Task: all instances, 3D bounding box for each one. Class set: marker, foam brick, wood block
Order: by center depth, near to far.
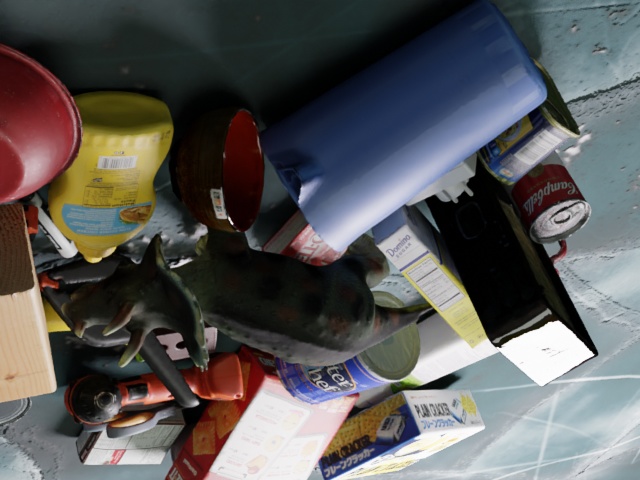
[{"bbox_3d":[-0.295,0.064,0.954,0.090,0.090,0.206,-10,150,-14],"label":"wood block"},{"bbox_3d":[-0.258,-0.023,0.992,0.020,0.020,0.121,-22,144,1],"label":"marker"},{"bbox_3d":[-0.157,0.095,1.168,0.078,0.051,0.053,-9,142,-16],"label":"foam brick"}]

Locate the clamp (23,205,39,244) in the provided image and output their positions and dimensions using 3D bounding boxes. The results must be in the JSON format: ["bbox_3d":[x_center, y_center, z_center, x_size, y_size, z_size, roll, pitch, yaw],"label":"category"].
[{"bbox_3d":[-0.335,0.008,0.971,0.172,0.039,0.120,-30,148,24],"label":"clamp"}]

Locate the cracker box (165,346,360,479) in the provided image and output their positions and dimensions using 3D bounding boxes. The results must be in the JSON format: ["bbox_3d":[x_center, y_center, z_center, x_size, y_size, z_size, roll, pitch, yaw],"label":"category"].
[{"bbox_3d":[-0.074,0.247,1.339,0.163,0.072,0.214,18,110,-41],"label":"cracker box"}]

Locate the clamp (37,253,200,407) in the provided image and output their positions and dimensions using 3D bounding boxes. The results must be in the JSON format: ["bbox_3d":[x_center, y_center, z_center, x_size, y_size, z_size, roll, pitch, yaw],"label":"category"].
[{"bbox_3d":[-0.183,0.061,1.086,0.209,0.164,0.036,28,168,-27],"label":"clamp"}]

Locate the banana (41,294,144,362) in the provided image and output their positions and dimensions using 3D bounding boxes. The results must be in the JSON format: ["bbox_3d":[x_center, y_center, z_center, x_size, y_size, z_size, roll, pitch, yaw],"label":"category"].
[{"bbox_3d":[-0.270,0.089,1.099,0.197,0.069,0.037,5,179,-22],"label":"banana"}]

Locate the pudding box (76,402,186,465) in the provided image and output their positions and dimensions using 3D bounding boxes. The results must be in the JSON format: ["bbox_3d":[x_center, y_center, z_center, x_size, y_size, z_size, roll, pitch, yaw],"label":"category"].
[{"bbox_3d":[-0.235,0.240,1.328,0.113,0.039,0.090,6,132,-34],"label":"pudding box"}]

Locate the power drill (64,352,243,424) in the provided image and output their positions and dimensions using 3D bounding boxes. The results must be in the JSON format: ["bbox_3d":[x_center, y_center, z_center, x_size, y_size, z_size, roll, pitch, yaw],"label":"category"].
[{"bbox_3d":[-0.185,0.164,1.183,0.187,0.057,0.185,-6,177,-21],"label":"power drill"}]

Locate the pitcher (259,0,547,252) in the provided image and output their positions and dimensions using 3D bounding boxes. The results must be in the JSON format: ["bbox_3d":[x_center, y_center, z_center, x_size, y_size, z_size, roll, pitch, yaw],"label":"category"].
[{"bbox_3d":[0.078,-0.107,0.972,0.243,0.149,0.145,-33,128,11],"label":"pitcher"}]

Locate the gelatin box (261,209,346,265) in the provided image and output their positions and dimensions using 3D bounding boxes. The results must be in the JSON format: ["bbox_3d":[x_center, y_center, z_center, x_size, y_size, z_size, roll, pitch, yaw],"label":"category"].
[{"bbox_3d":[-0.008,0.001,1.138,0.073,0.030,0.089,16,130,-39],"label":"gelatin box"}]

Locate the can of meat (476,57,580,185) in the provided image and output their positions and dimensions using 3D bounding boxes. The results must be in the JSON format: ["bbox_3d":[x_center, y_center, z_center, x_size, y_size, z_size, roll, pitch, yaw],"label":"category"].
[{"bbox_3d":[0.188,-0.116,1.023,0.057,0.102,0.084,21,130,-41],"label":"can of meat"}]

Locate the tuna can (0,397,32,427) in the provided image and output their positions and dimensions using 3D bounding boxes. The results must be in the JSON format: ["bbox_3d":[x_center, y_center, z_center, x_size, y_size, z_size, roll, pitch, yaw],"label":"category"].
[{"bbox_3d":[-0.365,0.173,1.181,0.086,0.034,0.086,-13,144,-10],"label":"tuna can"}]

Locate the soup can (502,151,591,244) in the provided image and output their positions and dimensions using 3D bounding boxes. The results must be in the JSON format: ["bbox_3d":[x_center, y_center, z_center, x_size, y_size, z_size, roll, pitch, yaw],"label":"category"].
[{"bbox_3d":[0.231,-0.056,1.120,0.068,0.102,0.068,-14,144,-11],"label":"soup can"}]

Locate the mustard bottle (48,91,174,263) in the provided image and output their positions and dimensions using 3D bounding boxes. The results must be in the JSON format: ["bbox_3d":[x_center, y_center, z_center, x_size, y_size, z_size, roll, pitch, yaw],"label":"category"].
[{"bbox_3d":[-0.194,-0.046,0.959,0.096,0.058,0.192,-4,141,-23],"label":"mustard bottle"}]

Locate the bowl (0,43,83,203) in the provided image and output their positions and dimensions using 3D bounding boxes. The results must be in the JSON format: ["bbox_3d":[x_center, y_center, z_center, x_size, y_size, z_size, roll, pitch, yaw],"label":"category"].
[{"bbox_3d":[-0.272,-0.079,0.839,0.162,0.055,0.162,2,137,1],"label":"bowl"}]

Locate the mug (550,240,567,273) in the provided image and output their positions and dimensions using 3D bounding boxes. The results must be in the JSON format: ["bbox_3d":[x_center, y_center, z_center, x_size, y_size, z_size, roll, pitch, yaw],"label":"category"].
[{"bbox_3d":[0.229,0.021,1.237,0.117,0.081,0.093,-32,143,15],"label":"mug"}]

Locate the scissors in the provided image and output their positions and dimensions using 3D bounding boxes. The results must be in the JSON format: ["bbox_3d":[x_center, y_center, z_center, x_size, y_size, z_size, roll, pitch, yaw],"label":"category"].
[{"bbox_3d":[-0.204,0.206,1.281,0.096,0.016,0.201,-3,-176,23],"label":"scissors"}]

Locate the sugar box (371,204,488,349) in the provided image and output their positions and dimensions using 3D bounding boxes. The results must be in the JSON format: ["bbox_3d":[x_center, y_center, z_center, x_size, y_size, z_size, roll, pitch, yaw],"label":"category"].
[{"bbox_3d":[0.120,0.028,1.129,0.048,0.093,0.176,-38,116,17],"label":"sugar box"}]

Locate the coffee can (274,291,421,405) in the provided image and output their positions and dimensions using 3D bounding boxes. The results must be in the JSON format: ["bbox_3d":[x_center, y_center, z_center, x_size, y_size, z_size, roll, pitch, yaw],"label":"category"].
[{"bbox_3d":[0.030,0.125,1.218,0.102,0.103,0.141,13,154,-38],"label":"coffee can"}]

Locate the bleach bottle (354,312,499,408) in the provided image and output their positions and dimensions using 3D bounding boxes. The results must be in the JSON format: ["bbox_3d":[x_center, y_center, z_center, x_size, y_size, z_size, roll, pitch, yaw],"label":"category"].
[{"bbox_3d":[0.120,0.151,1.370,0.251,0.068,0.102,-28,147,14],"label":"bleach bottle"}]
